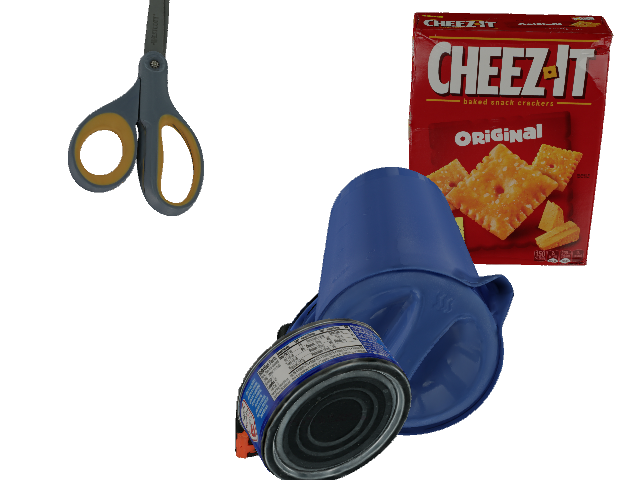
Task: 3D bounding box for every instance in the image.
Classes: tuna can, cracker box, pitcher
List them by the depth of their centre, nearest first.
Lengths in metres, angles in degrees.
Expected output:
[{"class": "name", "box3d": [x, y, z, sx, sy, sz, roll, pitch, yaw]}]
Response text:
[{"class": "tuna can", "box3d": [0.003, 0.083, 0.543, 0.086, 0.086, 0.034, 0, 34, -31]}, {"class": "pitcher", "box3d": [0.051, 0.037, 0.834, 0.149, 0.145, 0.243, 9, 24, -3]}, {"class": "cracker box", "box3d": [0.158, -0.085, 0.930, 0.164, 0.214, 0.072, 2, 25, 4]}]

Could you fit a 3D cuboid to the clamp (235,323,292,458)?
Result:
[{"class": "clamp", "box3d": [-0.011, 0.160, 1.088, 0.165, 0.036, 0.209, 16, 30, 21]}]

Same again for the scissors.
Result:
[{"class": "scissors", "box3d": [-0.129, -0.108, 0.711, 0.096, 0.202, 0.016, -6, -21, -24]}]
